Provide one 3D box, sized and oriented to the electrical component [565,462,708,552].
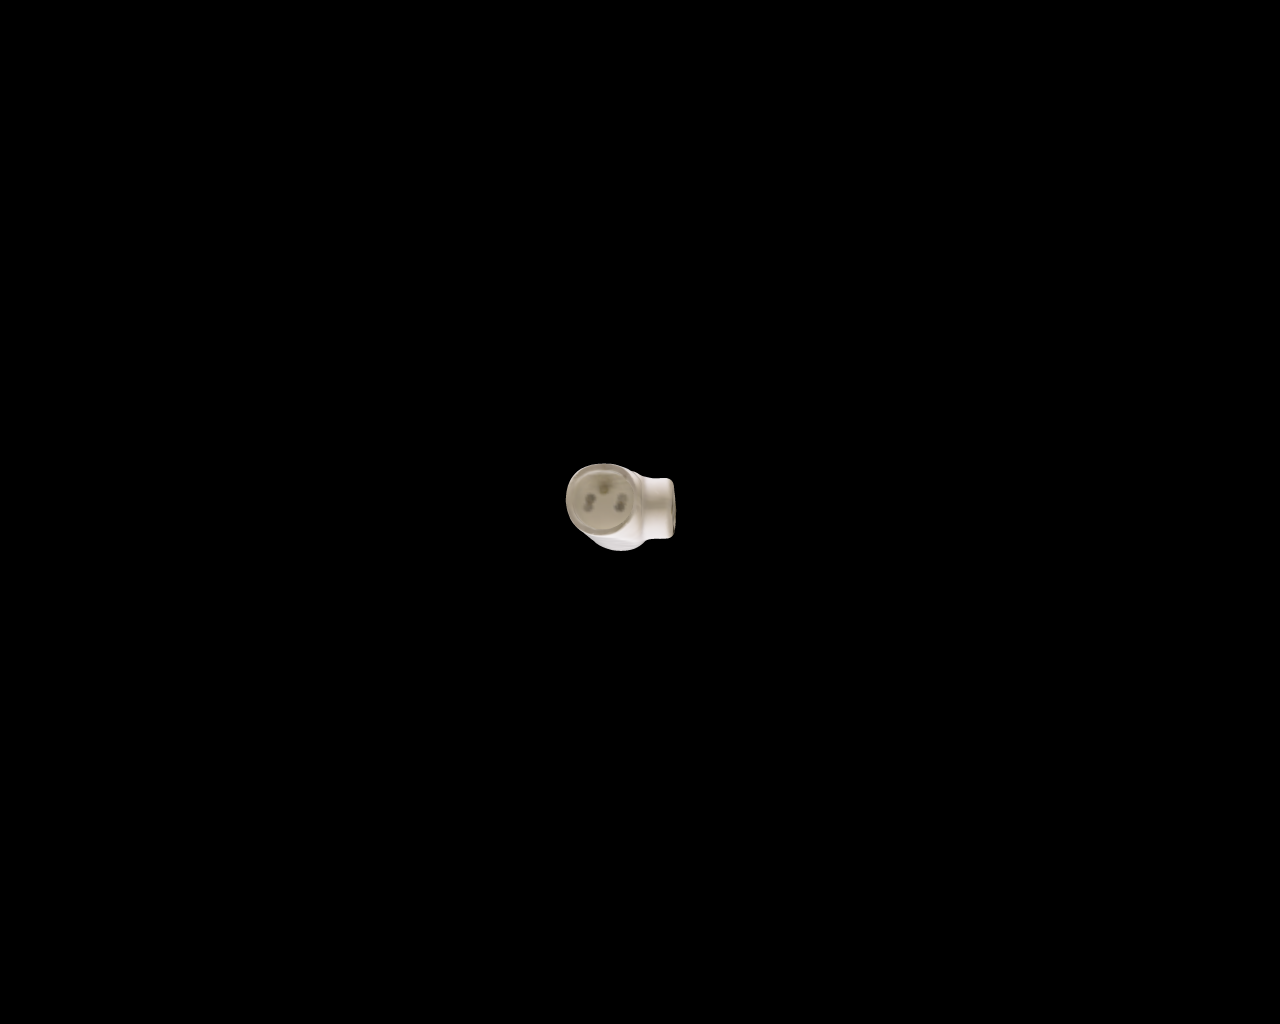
[{"bbox_3d":[0.001,-0.003,0.650,0.079,0.044,0.077,-1,-9,7],"label":"electrical component"}]
